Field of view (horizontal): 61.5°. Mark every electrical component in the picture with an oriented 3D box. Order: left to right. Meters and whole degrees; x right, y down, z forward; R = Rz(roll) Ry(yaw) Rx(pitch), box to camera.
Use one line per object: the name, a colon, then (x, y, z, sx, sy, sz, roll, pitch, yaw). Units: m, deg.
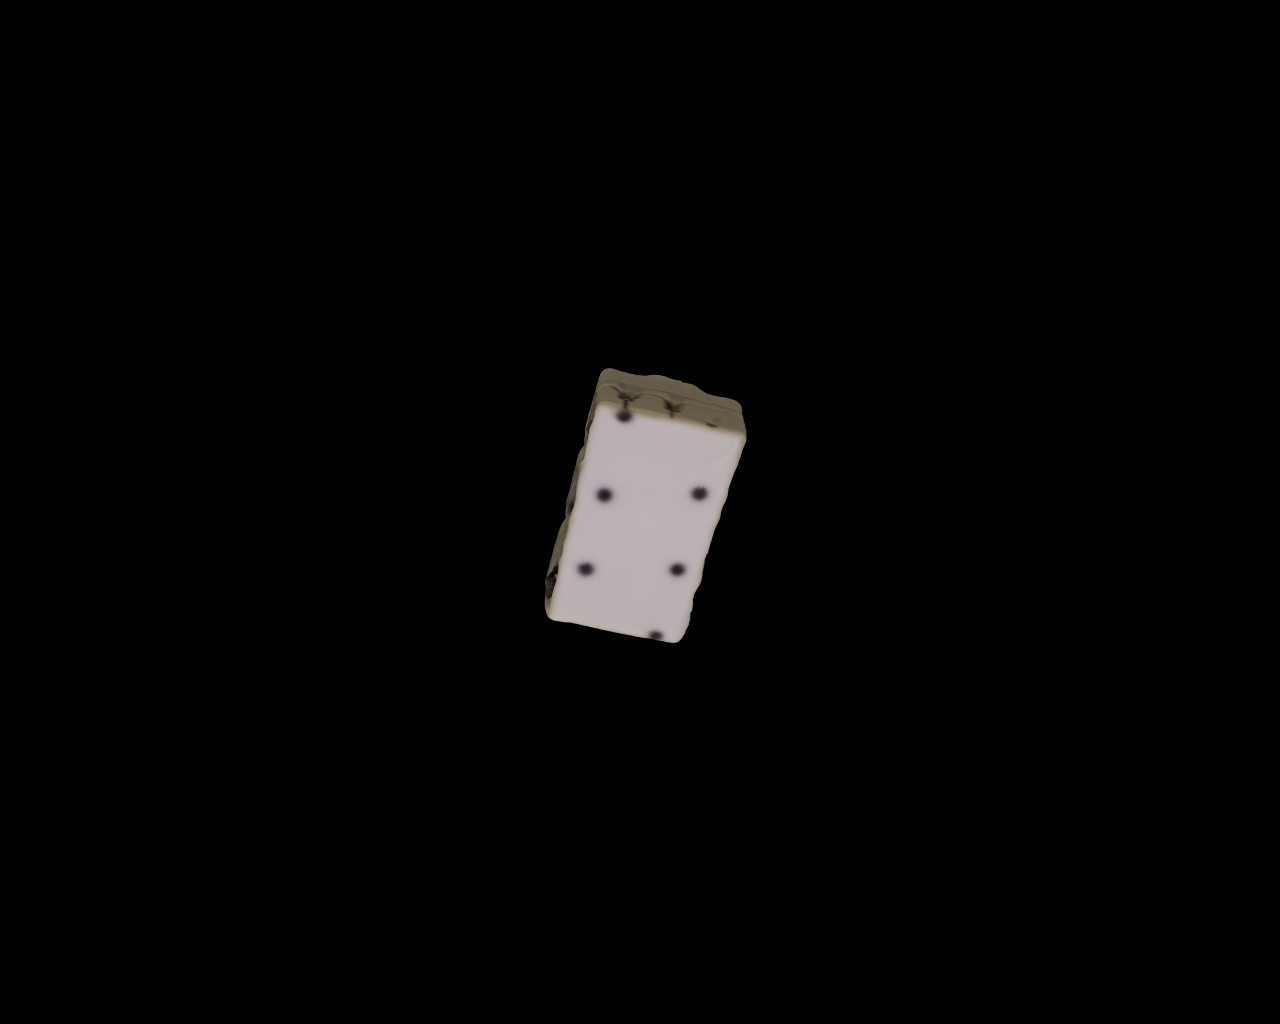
electrical component: (0.001, -0.003, 0.650, 0.089, 0.150, 0.062, 13, 28, -7)
